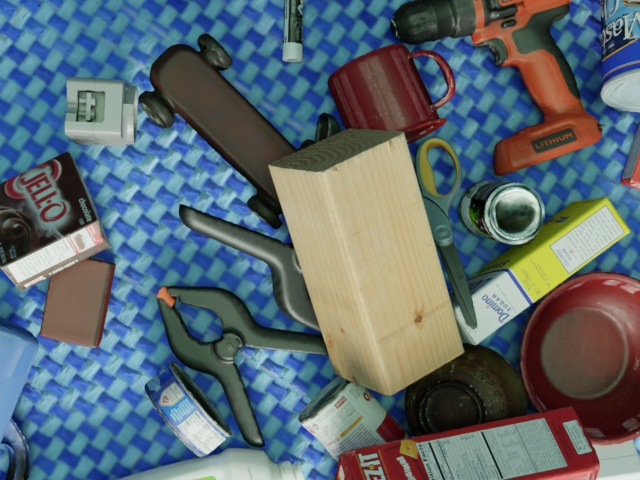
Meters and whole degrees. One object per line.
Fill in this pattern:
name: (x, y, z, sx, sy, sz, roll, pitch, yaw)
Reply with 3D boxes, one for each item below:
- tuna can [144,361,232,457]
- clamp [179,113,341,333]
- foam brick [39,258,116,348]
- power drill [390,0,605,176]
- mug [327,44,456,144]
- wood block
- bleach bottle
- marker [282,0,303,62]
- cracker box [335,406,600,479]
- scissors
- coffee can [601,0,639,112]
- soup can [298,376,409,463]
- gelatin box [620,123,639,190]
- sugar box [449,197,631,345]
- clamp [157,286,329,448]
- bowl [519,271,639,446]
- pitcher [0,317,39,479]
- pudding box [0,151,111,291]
tuna can: (-0.118, 0.151, 0.953, 0.033, 0.086, 0.086, -40, 93, -4)
clamp: (-0.006, 0.001, 0.966, 0.164, 0.036, 0.210, -40, 112, -9)
foam brick: (-0.217, 0.053, 0.960, 0.051, 0.053, 0.078, 10, 87, -6)
power drill: (0.174, -0.159, 1.005, 0.184, 0.057, 0.187, -18, 91, -6)
mug: (0.067, -0.131, 0.971, 0.117, 0.093, 0.081, -25, 86, 28)
wood block: (0.041, 0.017, 0.920, 0.090, 0.090, 0.206, -26, 110, -26)
bleach bottle: (-0.134, 0.255, 0.962, 0.250, 0.068, 0.102, -15, 91, -9)
marker: (-0.024, -0.229, 1.004, 0.020, 0.020, 0.121, 1, 89, -6)
cracker box: (0.119, 0.235, 0.927, 0.213, 0.164, 0.072, -9, 48, -15)
scissors: (0.092, -0.009, 0.970, 0.096, 0.016, 0.201, -2, 59, 8)
coffee can: (0.311, -0.200, 0.985, 0.102, 0.103, 0.140, 4, 77, -6)
soup can: (0.037, 0.180, 0.978, 0.068, 0.068, 0.102, -42, 93, -6)
gelatin box: (0.342, -0.085, 1.035, 0.073, 0.030, 0.089, 19, 86, -5)
sugar box: (0.190, 0.027, 0.985, 0.176, 0.093, 0.048, -33, 92, -6)
clamp: (-0.084, 0.108, 0.982, 0.171, 0.039, 0.120, 29, 81, -1)
bowl: (0.259, 0.110, 1.010, 0.162, 0.055, 0.162, 0, 89, -6)
pitcher: (-0.330, 0.178, 0.917, 0.145, 0.149, 0.243, 23, 83, 10)
pudding box: (-0.242, -0.018, 0.935, 0.090, 0.039, 0.114, -28, 47, -6)
